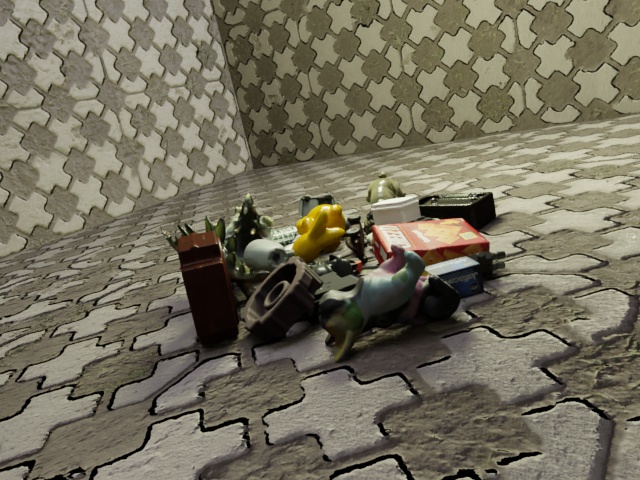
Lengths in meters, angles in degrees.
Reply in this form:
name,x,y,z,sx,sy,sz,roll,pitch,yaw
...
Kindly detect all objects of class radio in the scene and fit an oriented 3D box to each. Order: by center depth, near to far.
name,x,y,z,sx,sy,sz,roll,pitch,yaw
radio,0.358,-0.081,1.479,0.131,0.073,0.230,-25,19,-39

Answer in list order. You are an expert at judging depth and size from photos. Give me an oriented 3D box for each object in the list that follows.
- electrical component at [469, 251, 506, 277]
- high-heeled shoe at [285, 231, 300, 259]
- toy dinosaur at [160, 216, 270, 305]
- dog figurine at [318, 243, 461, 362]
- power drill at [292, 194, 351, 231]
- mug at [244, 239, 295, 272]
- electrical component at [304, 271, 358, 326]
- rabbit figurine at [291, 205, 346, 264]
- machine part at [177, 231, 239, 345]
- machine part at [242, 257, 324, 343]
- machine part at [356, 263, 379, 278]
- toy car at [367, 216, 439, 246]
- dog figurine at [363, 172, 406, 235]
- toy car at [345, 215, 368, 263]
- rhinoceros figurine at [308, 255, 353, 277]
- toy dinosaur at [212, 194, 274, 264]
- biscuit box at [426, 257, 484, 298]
name,x,y,z,sx,sy,sz,roll,pitch,yaw
electrical component,0.317,0.047,1.056,0.094,0.063,0.021,-11,51,10
high-heeled shoe,-0.023,0.029,1.421,0.249,0.086,0.145,-13,33,-37
toy dinosaur,-0.272,0.044,1.310,0.105,0.198,0.472,-21,18,-40
dog figurine,0.105,0.122,0.905,0.219,0.191,0.108,-48,19,2
power drill,-0.005,-0.054,1.550,0.232,0.086,0.207,-3,-25,11
mug,-0.109,0.040,1.244,0.109,0.080,0.107,-2,3,-27
electrical component,0.018,0.112,1.082,0.134,0.058,0.115,-18,18,-18
rabbit figurine,-0.003,-0.004,1.324,0.173,0.122,0.162,-48,8,-38
machine part,-0.223,0.090,1.082,0.087,0.201,0.201,-12,14,-12
machine part,-0.074,0.113,1.022,0.179,0.056,0.179,-40,21,18
machine part,0.137,0.062,1.210,0.084,0.039,0.139,-13,14,34
toy car,0.221,-0.020,1.407,0.202,0.056,0.073,-13,8,-6
dog figurine,0.173,-0.103,1.546,0.121,0.172,0.190,-19,4,22
toy car,0.091,-0.003,1.386,0.053,0.089,0.202,-10,16,9
rhinoceros figurine,-0.021,0.087,1.192,0.190,0.073,0.112,-14,0,11
toy dinosaur,-0.250,0.031,1.449,0.405,0.131,0.192,-41,20,36
biscuit box,0.200,0.087,1.007,0.203,0.062,0.059,-15,16,-6
